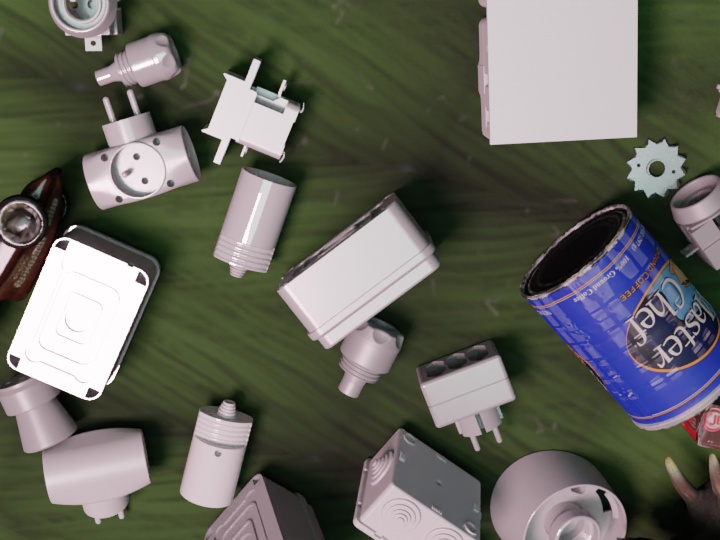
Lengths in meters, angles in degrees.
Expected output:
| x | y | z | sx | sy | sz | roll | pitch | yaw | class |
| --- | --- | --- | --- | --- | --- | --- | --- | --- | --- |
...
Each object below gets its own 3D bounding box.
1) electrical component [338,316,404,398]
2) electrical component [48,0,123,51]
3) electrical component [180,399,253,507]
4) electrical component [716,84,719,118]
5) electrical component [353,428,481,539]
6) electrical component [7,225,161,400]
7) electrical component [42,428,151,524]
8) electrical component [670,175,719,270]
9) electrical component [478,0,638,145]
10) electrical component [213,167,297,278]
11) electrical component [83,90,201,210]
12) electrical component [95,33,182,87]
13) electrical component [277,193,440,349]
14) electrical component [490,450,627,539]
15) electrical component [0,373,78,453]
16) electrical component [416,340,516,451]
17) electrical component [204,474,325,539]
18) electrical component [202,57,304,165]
| x | y | z | sx | sy | sz | roll | pitch | yaw | class |
| --- | --- | --- | --- | --- | --- | --- | --- | --- | --- |
| 0.004 | 0.069 | 0.841 | 0.043 | 0.043 | 0.062 | 25 | 102 | -6 | electrical component |
| -0.196 | -0.191 | 0.773 | 0.048 | 0.055 | 0.066 | -1 | 102 | -1 | electrical component |
| -0.113 | 0.142 | 0.854 | 0.043 | 0.043 | 0.081 | 14 | 101 | -4 | electrical component |
| 0.312 | -0.133 | 0.794 | 0.096 | 0.061 | 0.061 | 14 | 102 | -4 | electrical component |
| 0.048 | 0.181 | 0.839 | 0.100 | 0.099 | 0.048 | 35 | 112 | -8 | electrical component |
| -0.209 | 0.031 | 0.820 | 0.078 | 0.057 | 0.113 | 24 | 101 | -6 | electrical component |
| -0.206 | 0.170 | 0.856 | 0.077 | 0.043 | 0.079 | -10 | 120 | -10 | electrical component |
| 0.270 | -0.039 | 0.823 | 0.066 | 0.048 | 0.055 | -37 | 108 | 6 | electrical component |
| 0.141 | -0.189 | 0.779 | 0.105 | 0.060 | 0.186 | -3 | 102 | -1 | electrical component |
| -0.082 | -0.033 | 0.817 | 0.043 | 0.043 | 0.081 | 19 | 102 | -5 | electrical component |
| -0.168 | -0.093 | 0.801 | 0.077 | 0.044 | 0.079 | -17 | 101 | 2 | electrical component |
| -0.165 | -0.151 | 0.793 | 0.061 | 0.035 | 0.035 | -18 | 102 | 5 | electrical component |
| 0.000 | 0.000 | 0.808 | 0.113 | 0.078 | 0.057 | -37 | 98 | 6 | electrical component |
| 0.163 | 0.202 | 0.876 | 0.099 | 0.064 | 0.099 | -4 | 108 | -13 | electrical component |
| -0.253 | 0.109 | 0.843 | 0.045 | 0.045 | 0.055 | -21 | 102 | 3 | electrical component |
| 0.089 | 0.106 | 0.849 | 0.066 | 0.047 | 0.076 | -21 | 102 | 3 | electrical component |
| -0.069 | 0.224 | 0.835 | 0.057 | 0.113 | 0.078 | 36 | 99 | -27 | electrical component |
| -0.079 | -0.114 | 0.800 | 0.064 | 0.042 | 0.081 | 22 | 102 | -7 | electrical component |
